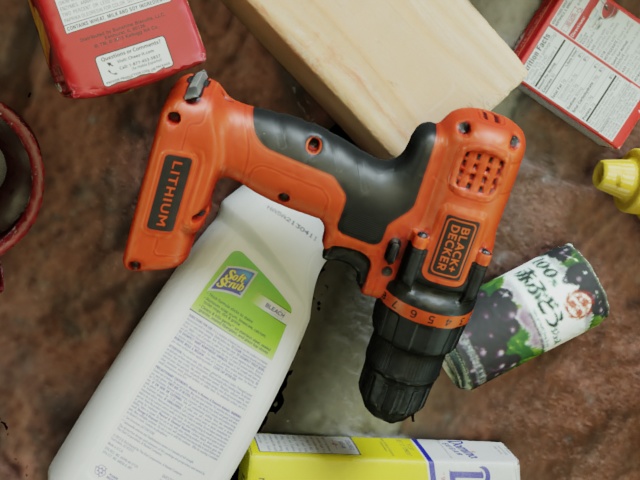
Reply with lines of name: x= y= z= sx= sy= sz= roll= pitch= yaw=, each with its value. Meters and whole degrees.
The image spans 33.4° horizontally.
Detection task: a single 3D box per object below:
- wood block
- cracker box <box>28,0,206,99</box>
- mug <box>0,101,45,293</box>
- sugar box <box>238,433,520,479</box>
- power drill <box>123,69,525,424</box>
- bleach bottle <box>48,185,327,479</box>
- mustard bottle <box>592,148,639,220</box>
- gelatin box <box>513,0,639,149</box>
wood block: x=0.006 y=-0.139 z=0.595 sx=0.090 sy=0.091 sz=0.206 roll=-45 pitch=104 yaw=0
cracker box: x=-0.129 y=-0.178 z=0.525 sx=0.072 sy=0.164 sz=0.213 roll=-20 pitch=103 yaw=-9
mug: x=-0.192 y=-0.026 z=0.581 sx=0.093 sy=0.081 sz=0.117 roll=-15 pitch=102 yaw=-8
sugar box: x=0.035 y=0.175 z=0.677 sx=0.176 sy=0.048 sz=0.093 roll=4 pitch=100 yaw=-10
power drill: x=-0.004 y=0.001 z=0.564 sx=0.187 sy=0.057 sz=0.184 roll=15 pitch=111 yaw=-7
bleach bottle: x=-0.053 y=0.060 z=0.634 sx=0.102 sy=0.068 sz=0.251 roll=34 pitch=89 yaw=-19
mustard bottle: x=0.264 y=-0.025 z=0.680 sx=0.191 sy=0.058 sz=0.096 roll=10 pitch=98 yaw=-12
gelatin box: x=0.166 y=-0.110 z=0.661 sx=0.089 sy=0.030 sz=0.073 roll=31 pitch=94 yaw=-13
